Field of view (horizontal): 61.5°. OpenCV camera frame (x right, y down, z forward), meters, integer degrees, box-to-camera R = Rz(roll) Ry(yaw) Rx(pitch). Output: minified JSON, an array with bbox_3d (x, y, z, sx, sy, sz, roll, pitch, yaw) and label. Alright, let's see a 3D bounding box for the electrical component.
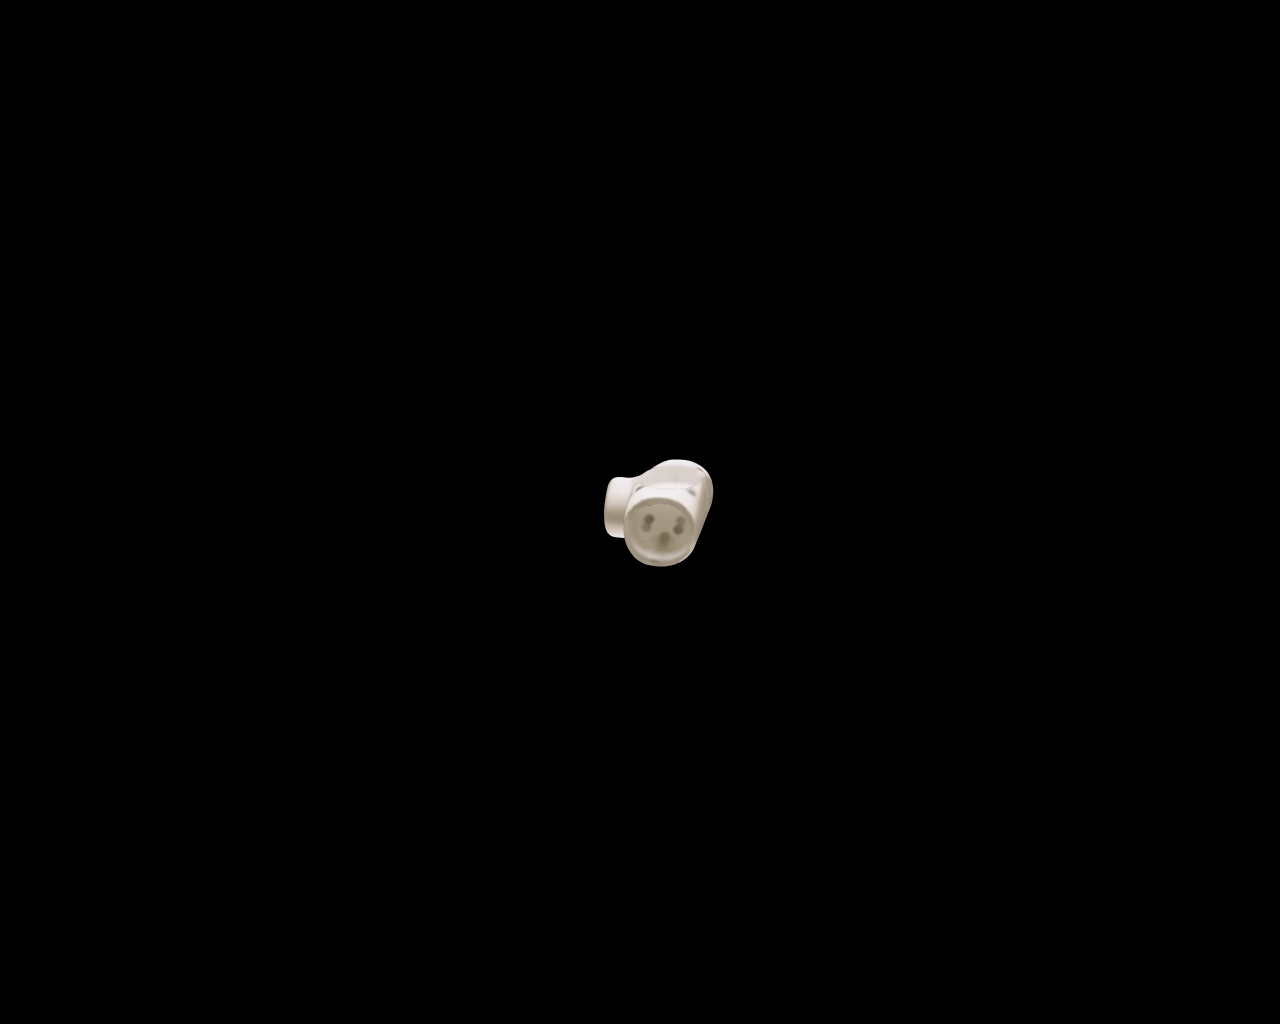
[{"bbox_3d":[0.001,-0.003,0.650,0.079,0.044,0.077,4,21,11],"label":"electrical component"}]
